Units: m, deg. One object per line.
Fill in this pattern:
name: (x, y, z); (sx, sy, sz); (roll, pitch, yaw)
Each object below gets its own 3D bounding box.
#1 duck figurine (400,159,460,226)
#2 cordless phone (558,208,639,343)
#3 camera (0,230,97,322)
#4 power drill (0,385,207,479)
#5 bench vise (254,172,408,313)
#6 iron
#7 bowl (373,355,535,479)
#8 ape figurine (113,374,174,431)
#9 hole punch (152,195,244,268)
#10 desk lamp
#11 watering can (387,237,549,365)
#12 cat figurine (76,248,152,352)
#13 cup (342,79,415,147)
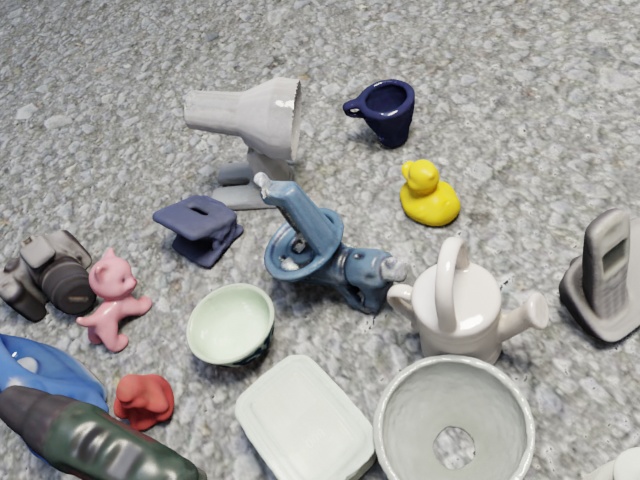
duck figurine: (0.157, -0.076, 0.834); (0.077, 0.086, 0.104); (-37, 52, -12)
cordless phone: (0.343, 0.017, 0.640); (0.148, 0.185, 0.093); (-38, 52, -13)
camera: (-0.424, 0.063, 0.897); (0.143, 0.101, 0.136); (-43, 53, -16)
power drill: (-0.217, 0.243, 0.624); (0.228, 0.209, 0.076); (13, 58, 25)
bench vise: (0.009, -0.007, 0.739); (0.207, 0.220, 0.121); (-1, 53, 16)
iron: (-0.406, 0.180, 0.775); (0.257, 0.142, 0.119); (29, 66, 33)
bowl: (0.145, 0.214, 0.622); (0.167, 0.075, 0.167); (-8, 52, 11)
ape figurine: (-0.231, 0.202, 0.736); (0.077, 0.092, 0.076); (12, 58, 25)
hole punch: (-0.192, -0.029, 0.902); (0.108, 0.091, 0.101); (24, 64, 31)
desk lamp: (-0.106, -0.148, 0.888); (0.203, 0.214, 0.118); (-4, 53, 15)
watering can: (0.162, 0.072, 0.648); (0.172, 0.194, 0.101); (-10, 51, 10)
cat figurine: (-0.309, 0.081, 0.837); (0.067, 0.118, 0.128); (10, 57, 24)
cup: (0.101, -0.198, 0.939); (0.117, 0.095, 0.091); (-5, 52, 14)
